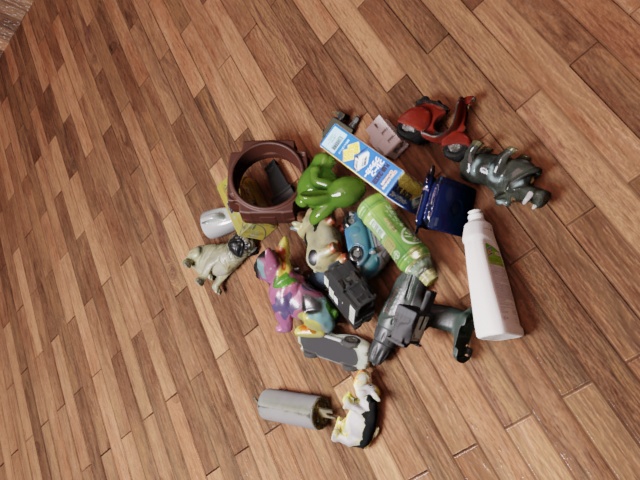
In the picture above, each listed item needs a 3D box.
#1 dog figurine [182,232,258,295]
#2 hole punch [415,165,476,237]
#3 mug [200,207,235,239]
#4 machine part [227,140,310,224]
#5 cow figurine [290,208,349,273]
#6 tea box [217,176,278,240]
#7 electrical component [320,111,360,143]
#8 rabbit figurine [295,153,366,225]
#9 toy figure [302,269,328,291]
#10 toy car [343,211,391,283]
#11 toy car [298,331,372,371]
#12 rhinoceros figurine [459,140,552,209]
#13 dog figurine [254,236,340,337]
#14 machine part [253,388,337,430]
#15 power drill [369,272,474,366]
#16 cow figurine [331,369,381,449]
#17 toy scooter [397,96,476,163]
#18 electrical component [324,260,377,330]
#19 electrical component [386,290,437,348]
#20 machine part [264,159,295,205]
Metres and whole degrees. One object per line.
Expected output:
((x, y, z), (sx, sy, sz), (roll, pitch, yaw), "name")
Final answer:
((-0.271, 0.029, 1.486), (0.190, 0.121, 0.172), (-47, 61, 5), "dog figurine")
((0.255, -0.068, 1.094), (0.092, 0.115, 0.142), (18, 94, 29), "hole punch")
((-0.272, -0.058, 1.486), (0.107, 0.109, 0.081), (-15, 71, 21), "mug")
((-0.126, -0.145, 1.335), (0.201, 0.087, 0.201), (0, 71, 4), "machine part")
((-0.003, -0.004, 1.270), (0.127, 0.085, 0.195), (-30, 41, 22), "cow figurine")
((-0.195, -0.089, 1.434), (0.068, 0.098, 0.170), (-41, 60, 24), "tea box")
((0.045, -0.271, 1.320), (0.078, 0.045, 0.102), (29, 105, 7), "electrical component")
((0.021, -0.115, 1.207), (0.159, 0.121, 0.170), (-38, 29, -23), "rabbit figurine")
((-0.011, 0.099, 1.297), (0.154, 0.057, 0.064), (-20, 66, 38), "toy figure")
((0.114, 0.009, 1.200), (0.103, 0.109, 0.162), (-13, 62, 10), "toy car")
((0.030, 0.246, 1.239), (0.202, 0.056, 0.073), (10, 108, 38), "toy car")
((0.358, -0.124, 1.046), (0.191, 0.073, 0.112), (31, 100, 36), "rhinoceros figurine")
((-0.058, 0.104, 1.227), (0.192, 0.108, 0.219), (2, 115, 33), "dog figurine")
((-0.063, 0.400, 1.277), (0.243, 0.079, 0.079), (-5, 81, 36), "machine part")
((0.215, 0.182, 1.111), (0.208, 0.086, 0.232), (18, 91, 44), "power drill")
((0.094, 0.368, 1.166), (0.098, 0.068, 0.167), (21, 100, 7), "cow figurine")
((0.257, -0.254, 1.140), (0.184, 0.075, 0.135), (31, 102, 32), "toy scooter")
((0.062, 0.110, 1.157), (0.058, 0.114, 0.134), (-28, 63, -19), "electrical component")
((0.182, 0.148, 1.046), (0.048, 0.074, 0.119), (22, 99, 39), "electrical component")
((-0.108, -0.145, 1.416), (0.084, 0.039, 0.139), (-36, 65, 33), "machine part")
